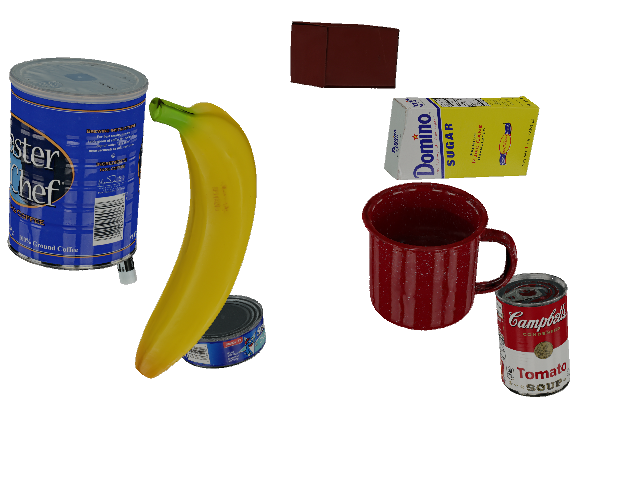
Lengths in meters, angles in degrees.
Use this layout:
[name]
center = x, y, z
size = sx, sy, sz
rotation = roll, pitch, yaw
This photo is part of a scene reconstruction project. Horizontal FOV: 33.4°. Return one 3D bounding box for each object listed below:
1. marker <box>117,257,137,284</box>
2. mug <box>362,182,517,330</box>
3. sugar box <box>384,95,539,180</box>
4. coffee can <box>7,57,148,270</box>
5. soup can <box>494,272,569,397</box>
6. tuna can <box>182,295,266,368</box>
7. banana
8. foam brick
[marker]
center = -0.219, -0.011, 1.160
size = 0.020, 0.121, 0.020
rotation = -6, 22, 2
[mug]
center = 0.090, 0.014, 0.811
size = 0.117, 0.081, 0.093
rotation = 2, 34, 5
[sugar box]
center = 0.169, -0.123, 1.278
size = 0.176, 0.093, 0.048
rotation = -5, 27, -20
[coffee can]
center = -0.190, -0.061, 0.831
size = 0.103, 0.140, 0.103
rotation = 7, 23, -3
[soup can]
center = 0.206, 0.091, 1.035
size = 0.068, 0.102, 0.068
rotation = -7, 22, 3
[tuna can]
center = -0.095, 0.086, 1.017
size = 0.086, 0.034, 0.086
rotation = -6, 25, 3
[banana]
center = -0.071, -0.004, 0.604
size = 0.069, 0.198, 0.037
rotation = -11, 41, -24
[foam brick]
center = 0.020, -0.156, 0.898
size = 0.078, 0.051, 0.053
rotation = -5, 16, -35
